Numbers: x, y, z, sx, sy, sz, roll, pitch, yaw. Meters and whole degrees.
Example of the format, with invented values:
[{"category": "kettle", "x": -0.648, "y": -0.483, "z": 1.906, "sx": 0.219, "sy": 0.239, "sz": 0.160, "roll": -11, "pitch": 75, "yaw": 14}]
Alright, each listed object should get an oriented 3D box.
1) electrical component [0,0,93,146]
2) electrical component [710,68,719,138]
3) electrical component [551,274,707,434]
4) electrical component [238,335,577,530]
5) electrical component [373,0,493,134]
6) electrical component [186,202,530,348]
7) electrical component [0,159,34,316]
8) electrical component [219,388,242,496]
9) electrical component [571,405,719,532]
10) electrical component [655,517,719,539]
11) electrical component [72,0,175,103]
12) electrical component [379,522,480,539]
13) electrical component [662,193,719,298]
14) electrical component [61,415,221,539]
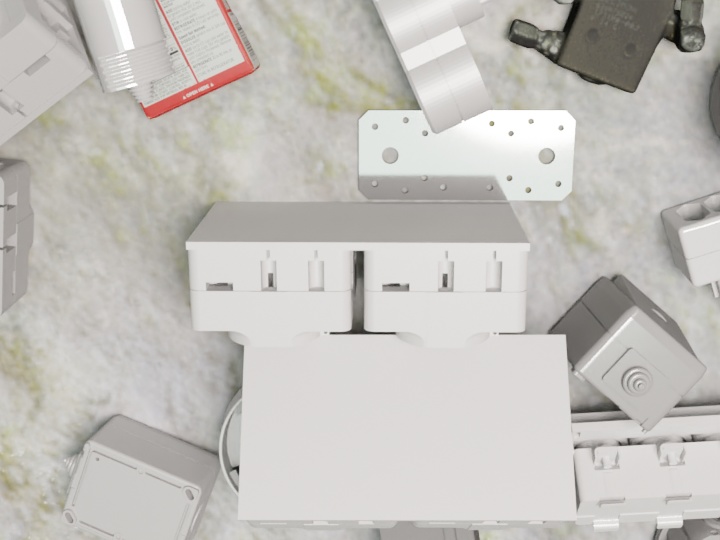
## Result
[{"category": "electrical component", "x": -0.254, "y": -0.105, "z": 0.610, "sx": 0.186, "sy": 0.105, "sz": 0.060, "roll": -35, "pitch": 143, "yaw": 10}, {"category": "electrical component", "x": 0.255, "y": -0.098, "z": 0.625, "sx": 0.099, "sy": 0.064, "sz": 0.099, "roll": 0, "pitch": 105, "yaw": 1}, {"category": "electrical component", "x": 0.165, "y": 0.049, "z": 0.652, "sx": 0.062, "sy": 0.096, "sz": 0.061, "roll": 40, "pitch": 99, "yaw": -9}, {"category": "electrical component", "x": 0.026, "y": 0.097, "z": 0.634, "sx": 0.186, "sy": 0.060, "sz": 0.105, "roll": 0, "pitch": 71, "yaw": 1}, {"category": "electrical component", "x": 0.048, "y": -0.156, "z": 0.622, "sx": 0.074, "sy": 0.052, "sz": 0.138, "roll": -24, "pitch": 103, "yaw": 8}, {"category": "electrical component", "x": 0.000, "y": 0.000, "z": 0.639, "sx": 0.186, "sy": 0.105, "sz": 0.060, "roll": 0, "pitch": 106, "yaw": 2}, {"category": "electrical component", "x": -0.236, "y": -0.022, "z": 0.665, "sx": 0.050, "sy": 0.055, "sz": 0.089, "roll": 6, "pitch": 105, "yaw": 0}, {"category": "electrical component", "x": -0.044, "y": 0.114, "z": 0.706, "sx": 0.099, "sy": 0.064, "sz": 0.099, "roll": 0, "pitch": 92, "yaw": 1}, {"category": "electrical component", "x": 0.194, "y": 0.126, "z": 0.683, "sx": 0.121, "sy": 0.063, "sz": 0.078, "roll": -4, "pitch": 146, "yaw": 3}, {"category": "electrical component", "x": 0.240, "y": 0.192, "z": 0.713, "sx": 0.080, "sy": 0.051, "sz": 0.080, "roll": 0, "pitch": 105, "yaw": 2}, {"category": "electrical component", "x": -0.133, "y": -0.135, "z": 0.606, "sx": 0.043, "sy": 0.043, "sz": 0.081, "roll": -14, "pitch": 107, "yaw": 5}, {"category": "electrical component", "x": 0.049, "y": 0.184, "z": 0.703, "sx": 0.057, "sy": 0.078, "sz": 0.113, "roll": -8, "pitch": 105, "yaw": 7}, {"category": "electrical component", "x": 0.232, "y": -0.006, "z": 0.661, "sx": 0.066, "sy": 0.047, "sz": 0.076, "roll": -18, "pitch": 106, "yaw": 7}, {"category": "electrical component", "x": -0.147, "y": 0.140, "z": 0.708, "sx": 0.096, "sy": 0.061, "sz": 0.061, "roll": 22, "pitch": 105, "yaw": 4}]
